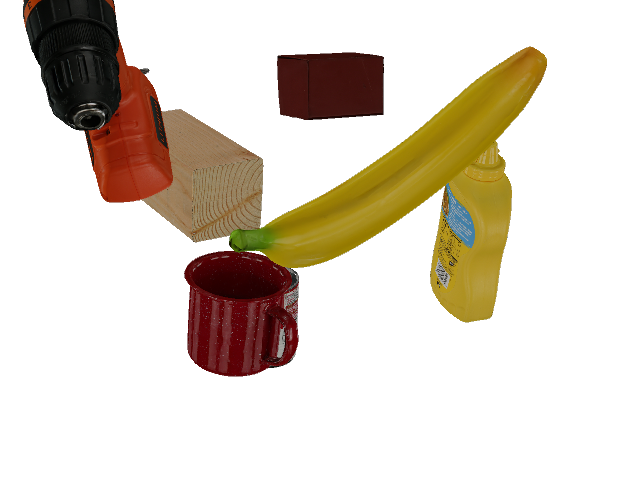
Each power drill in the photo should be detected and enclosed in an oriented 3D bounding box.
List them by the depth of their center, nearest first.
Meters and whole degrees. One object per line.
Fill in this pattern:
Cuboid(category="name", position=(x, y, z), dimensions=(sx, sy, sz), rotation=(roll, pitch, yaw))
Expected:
Cuboid(category="power drill", position=(-0.141, -0.105, 0.681), dimensions=(0.057, 0.184, 0.187), rotation=(-13, -31, -4))

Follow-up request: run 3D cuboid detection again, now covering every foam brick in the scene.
Cuboid(category="foam brick", position=(0.009, -0.132, 0.910), dimensions=(0.078, 0.051, 0.053), rotation=(-8, 16, -29))

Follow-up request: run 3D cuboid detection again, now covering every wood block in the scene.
Cuboid(category="wood block", position=(-0.159, -0.082, 1.272), dimensions=(0.090, 0.090, 0.206), rotation=(-12, 28, -31))

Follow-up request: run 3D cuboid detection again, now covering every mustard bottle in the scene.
Cuboid(category="mustard bottle", position=(0.154, -0.018, 1.079), dimensions=(0.058, 0.192, 0.096), rotation=(-7, 37, -14))

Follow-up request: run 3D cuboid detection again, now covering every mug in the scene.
Cuboid(category="mug", position=(-0.065, 0.070, 0.932), dimensions=(0.117, 0.081, 0.093), rotation=(24, 30, 32))

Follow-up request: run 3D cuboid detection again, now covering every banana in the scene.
Cuboid(category="banana", position=(0.043, -0.036, 0.597), dimensions=(0.198, 0.037, 0.069), rotation=(-34, -12, -1))

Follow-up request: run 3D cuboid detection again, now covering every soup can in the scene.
Cuboid(category="soup can", position=(-0.059, 0.087, 1.226), dimensions=(0.068, 0.102, 0.068), rotation=(2, 25, -1))
